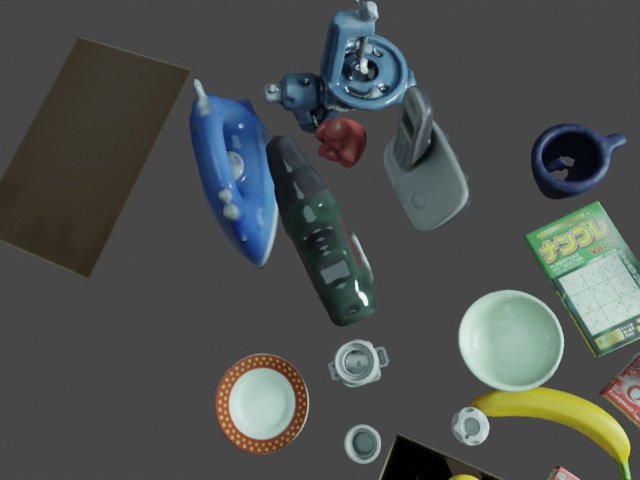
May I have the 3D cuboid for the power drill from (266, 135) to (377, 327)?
[{"bbox_3d":[0.007,0.003,0.716,0.075,0.209,0.229,-26,71,3],"label":"power drill"}]

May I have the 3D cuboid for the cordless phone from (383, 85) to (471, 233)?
[{"bbox_3d":[0.135,-0.102,0.732,0.094,0.185,0.147,-26,71,3],"label":"cordless phone"}]

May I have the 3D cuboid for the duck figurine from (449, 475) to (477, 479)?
[{"bbox_3d":[0.168,0.330,0.658,0.077,0.086,0.104,3,75,12],"label":"duck figurine"}]

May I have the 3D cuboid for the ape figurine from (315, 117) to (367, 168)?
[{"bbox_3d":[0.028,-0.146,0.814,0.076,0.092,0.077,-25,71,4],"label":"ape figurine"}]

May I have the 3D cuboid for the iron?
[{"bbox_3d":[-0.127,-0.094,0.804,0.118,0.141,0.258,-18,72,6],"label":"iron"}]

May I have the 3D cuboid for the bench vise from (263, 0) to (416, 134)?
[{"bbox_3d":[0.024,-0.220,0.768,0.207,0.220,0.121,-28,71,3],"label":"bench vise"}]

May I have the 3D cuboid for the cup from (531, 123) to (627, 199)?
[{"bbox_3d":[0.327,-0.096,0.741,0.117,0.095,0.091,-22,72,4],"label":"cup"}]
